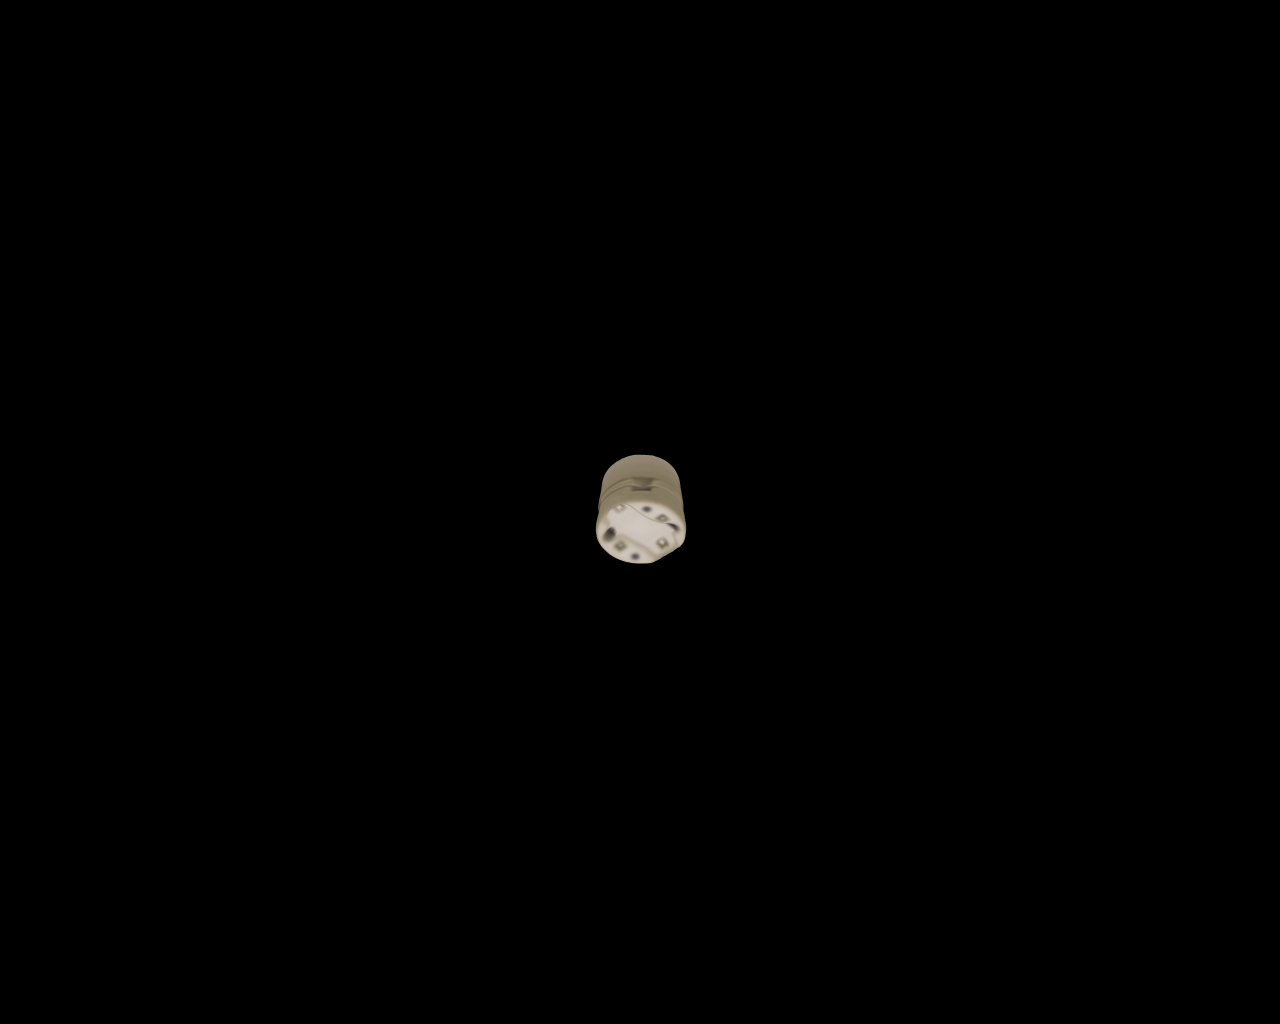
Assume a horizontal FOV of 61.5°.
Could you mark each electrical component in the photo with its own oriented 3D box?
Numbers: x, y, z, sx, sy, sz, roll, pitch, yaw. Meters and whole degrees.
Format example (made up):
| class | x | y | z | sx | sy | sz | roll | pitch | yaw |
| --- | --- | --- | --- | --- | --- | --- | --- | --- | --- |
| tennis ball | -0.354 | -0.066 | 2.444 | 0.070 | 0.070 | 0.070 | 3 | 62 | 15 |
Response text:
| class | x | y | z | sx | sy | sz | roll | pitch | yaw |
| --- | --- | --- | --- | --- | --- | --- | --- | --- | --- |
| electrical component | 0.001 | -0.003 | 0.650 | 0.055 | 0.055 | 0.047 | 0 | 42 | 0 |
